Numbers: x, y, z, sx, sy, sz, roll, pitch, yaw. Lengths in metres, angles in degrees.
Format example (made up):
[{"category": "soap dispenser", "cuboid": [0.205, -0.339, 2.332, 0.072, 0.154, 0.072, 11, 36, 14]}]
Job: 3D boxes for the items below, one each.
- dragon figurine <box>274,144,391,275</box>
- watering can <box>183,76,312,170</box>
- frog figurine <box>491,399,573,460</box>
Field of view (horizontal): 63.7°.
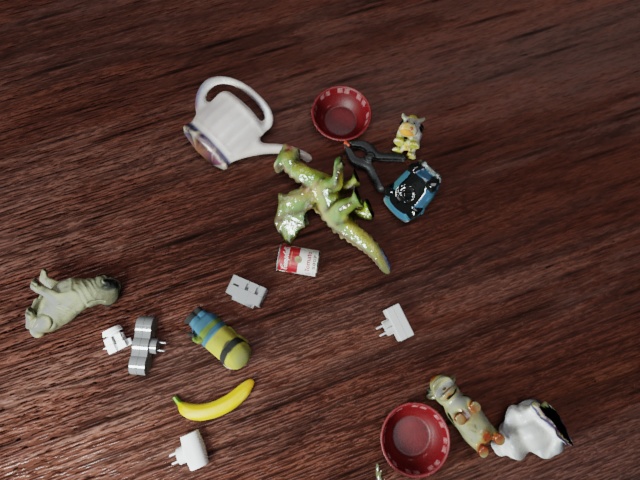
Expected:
[{"category": "dragon figurine", "cuboid": [0.004, -0.066, 1.319, 0.242, 0.123, 0.410, -21, 90, 12]}, {"category": "watering can", "cuboid": [-0.204, -0.273, 1.355, 0.347, 0.103, 0.226, 44, 80, -1]}, {"category": "frog figurine", "cuboid": [0.483, 0.452, 1.198, 0.137, 0.124, 0.157, 42, 116, 0]}]
